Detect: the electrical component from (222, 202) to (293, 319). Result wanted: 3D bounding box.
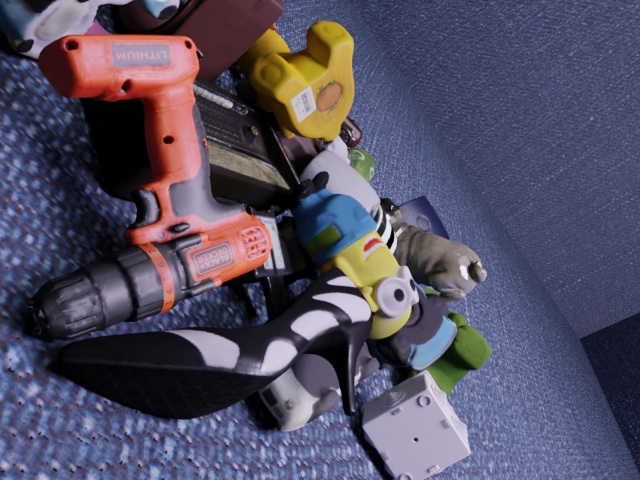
[{"bbox_3d":[-0.063,0.024,0.531,0.075,0.048,0.119,-5,82,-63],"label":"electrical component"}]

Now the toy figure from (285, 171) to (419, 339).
[{"bbox_3d":[0.032,0.018,0.565,0.082,0.089,0.180,-33,81,-24],"label":"toy figure"}]

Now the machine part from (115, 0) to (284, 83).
[{"bbox_3d":[-0.138,-0.291,0.594,0.087,0.201,0.201,20,43,-53],"label":"machine part"}]

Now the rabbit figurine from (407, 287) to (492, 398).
[{"bbox_3d":[0.140,0.116,0.758,0.170,0.121,0.159,43,19,3],"label":"rabbit figurine"}]

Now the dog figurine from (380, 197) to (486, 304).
[{"bbox_3d":[0.156,0.005,0.858,0.190,0.172,0.121,54,44,-13],"label":"dog figurine"}]

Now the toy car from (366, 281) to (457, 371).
[{"bbox_3d":[0.075,0.094,0.660,0.162,0.103,0.109,44,51,12],"label":"toy car"}]

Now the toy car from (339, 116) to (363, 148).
[{"bbox_3d":[-0.003,-0.243,0.966,0.202,0.053,0.089,43,27,-3],"label":"toy car"}]

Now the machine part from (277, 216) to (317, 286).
[{"bbox_3d":[-0.001,-0.002,0.636,0.139,0.039,0.084,-26,91,-32],"label":"machine part"}]

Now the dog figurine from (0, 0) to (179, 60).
[{"bbox_3d":[-0.247,-0.270,0.480,0.219,0.108,0.191,54,25,2],"label":"dog figurine"}]

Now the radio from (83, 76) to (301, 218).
[{"bbox_3d":[-0.118,-0.095,0.548,0.229,0.073,0.131,12,50,-61],"label":"radio"}]

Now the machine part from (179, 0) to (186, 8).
[{"bbox_3d":[-0.211,-0.392,0.741,0.243,0.079,0.079,40,28,-34],"label":"machine part"}]

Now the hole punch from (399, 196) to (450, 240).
[{"bbox_3d":[0.183,-0.020,1.053,0.142,0.092,0.116,63,27,4],"label":"hole punch"}]

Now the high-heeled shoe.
[{"bbox_3d":[-0.057,0.057,0.412,0.248,0.086,0.145,19,43,-31],"label":"high-heeled shoe"}]

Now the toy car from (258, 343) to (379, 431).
[{"bbox_3d":[0.001,0.125,0.533,0.073,0.056,0.201,55,20,12],"label":"toy car"}]

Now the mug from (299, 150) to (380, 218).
[{"bbox_3d":[0.023,-0.058,0.747,0.107,0.080,0.109,36,55,14],"label":"mug"}]

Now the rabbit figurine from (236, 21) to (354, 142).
[{"bbox_3d":[-0.037,-0.206,0.667,0.173,0.122,0.162,41,-5,29],"label":"rabbit figurine"}]

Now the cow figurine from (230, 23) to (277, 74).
[{"bbox_3d":[-0.125,-0.286,0.749,0.085,0.127,0.195,60,8,3],"label":"cow figurine"}]

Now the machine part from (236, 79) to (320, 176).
[{"bbox_3d":[-0.051,-0.179,0.819,0.179,0.056,0.179,44,28,-30],"label":"machine part"}]
